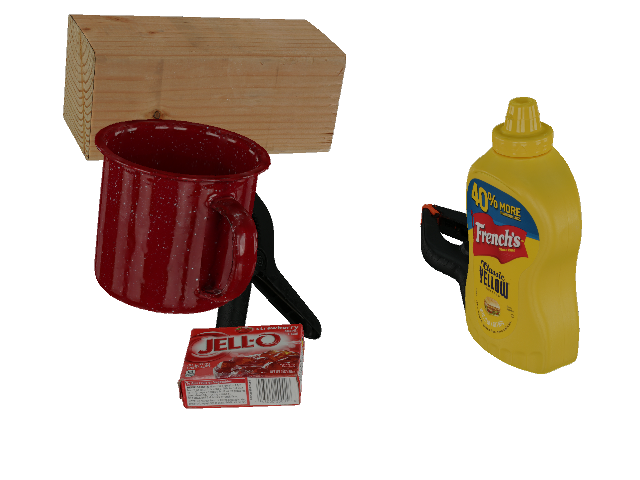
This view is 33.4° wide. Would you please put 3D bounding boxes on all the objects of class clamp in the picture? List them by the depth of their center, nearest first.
[{"bbox_3d":[-0.066,0.025,1.042,0.036,0.210,0.164,-10,0,35],"label":"clamp"},{"bbox_3d":[0.165,0.019,1.057,0.120,0.039,0.171,-12,47,-23],"label":"clamp"}]

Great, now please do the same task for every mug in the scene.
[{"bbox_3d":[-0.071,-0.008,0.569,0.093,0.081,0.117,-10,29,-40],"label":"mug"}]

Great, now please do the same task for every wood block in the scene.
[{"bbox_3d":[-0.095,-0.126,0.868,0.205,0.091,0.090,-4,32,-25],"label":"wood block"}]

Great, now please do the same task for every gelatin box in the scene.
[{"bbox_3d":[-0.058,0.093,0.805,0.089,0.030,0.073,-2,26,3],"label":"gelatin box"}]

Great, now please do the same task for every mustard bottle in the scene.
[{"bbox_3d":[0.142,-0.007,0.752,0.058,0.192,0.096,-16,29,-24],"label":"mustard bottle"}]
